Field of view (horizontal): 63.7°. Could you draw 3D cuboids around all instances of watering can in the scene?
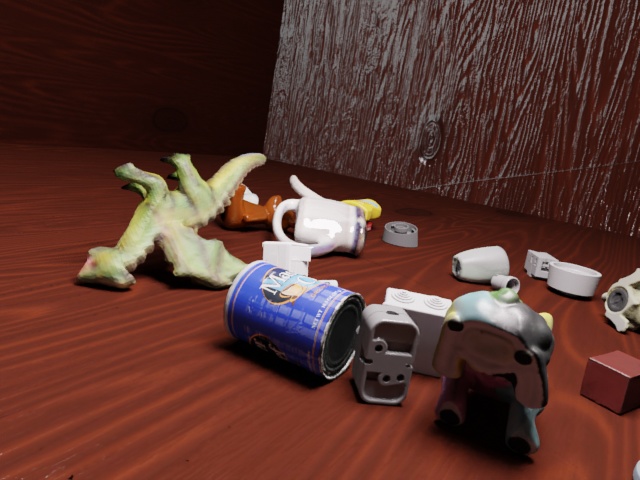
[{"bbox_3d":[0.004,-0.063,1.247,0.224,0.102,0.356,10,33,-3],"label":"watering can"}]

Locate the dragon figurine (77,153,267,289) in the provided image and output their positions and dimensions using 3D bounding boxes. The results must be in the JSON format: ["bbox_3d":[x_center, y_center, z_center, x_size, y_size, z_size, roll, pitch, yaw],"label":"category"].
[{"bbox_3d":[-0.205,-0.027,0.870,0.414,0.245,0.120,-19,-14,-39],"label":"dragon figurine"}]

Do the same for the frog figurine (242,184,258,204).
[{"bbox_3d":[-0.233,-0.105,1.452,0.161,0.121,0.137,51,16,16],"label":"frog figurine"}]
